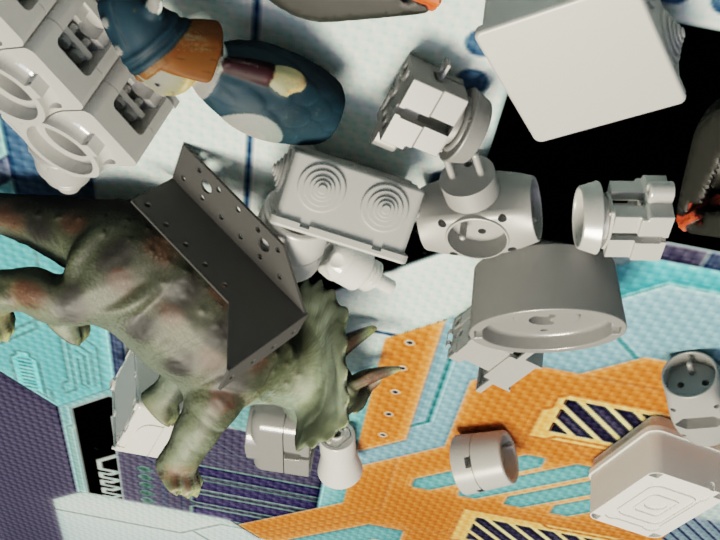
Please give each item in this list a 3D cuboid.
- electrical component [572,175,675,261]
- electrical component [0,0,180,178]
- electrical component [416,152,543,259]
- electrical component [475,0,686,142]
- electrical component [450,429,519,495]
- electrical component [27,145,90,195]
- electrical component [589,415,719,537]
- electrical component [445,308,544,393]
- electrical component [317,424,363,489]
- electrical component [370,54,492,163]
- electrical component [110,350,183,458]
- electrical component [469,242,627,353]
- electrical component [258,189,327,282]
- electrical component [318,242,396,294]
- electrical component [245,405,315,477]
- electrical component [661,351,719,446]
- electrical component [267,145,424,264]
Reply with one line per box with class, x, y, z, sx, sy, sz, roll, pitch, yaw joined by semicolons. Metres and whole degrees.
electrical component;0.170;-0.034;0.701;0.055;0.048;0.066;1;143;0
electrical component;-0.193;-0.126;0.633;0.089;0.061;0.150;5;147;38
electrical component;0.075;-0.048;0.705;0.077;0.044;0.079;-4;141;19
electrical component;0.122;-0.126;0.588;0.100;0.048;0.099;-13;137;28
electrical component;0.114;0.174;0.982;0.047;0.055;0.055;-15;137;25
electrical component;-0.202;-0.075;0.739;0.048;0.048;0.062;14;150;-4
electrical component;0.262;0.184;0.955;0.078;0.057;0.113;20;142;-11
electrical component;0.105;0.057;0.839;0.064;0.042;0.081;25;140;-16
electrical component;-0.021;0.173;1.025;0.044;0.044;0.065;5;138;7
electrical component;0.046;-0.094;0.648;0.055;0.048;0.066;21;120;-16
electrical component;-0.179;0.108;0.939;0.061;0.096;0.061;16;124;-26
electrical component;0.130;0.015;0.755;0.108;0.060;0.108;0;161;0
electrical component;-0.049;-0.026;0.757;0.055;0.055;0.047;17;139;-9
electrical component;0.000;0.000;0.796;0.061;0.035;0.035;29;139;-27
electrical component;-0.071;0.146;0.988;0.059;0.053;0.095;8;143;3
electrical component;0.287;0.101;0.850;0.079;0.043;0.077;-9;139;25
electrical component;-0.010;-0.046;0.691;0.100;0.099;0.048;17;98;-9
